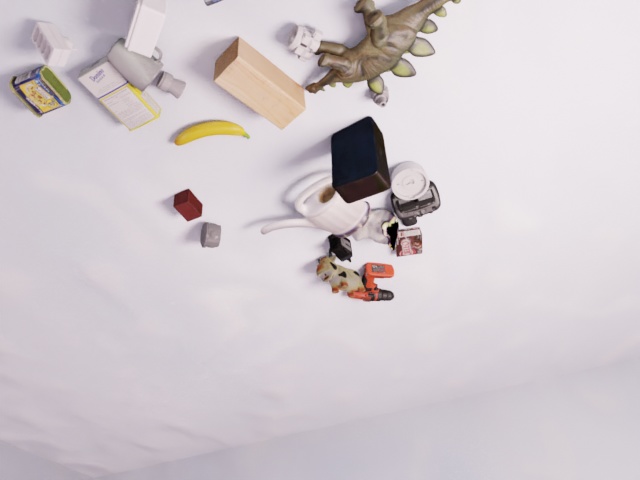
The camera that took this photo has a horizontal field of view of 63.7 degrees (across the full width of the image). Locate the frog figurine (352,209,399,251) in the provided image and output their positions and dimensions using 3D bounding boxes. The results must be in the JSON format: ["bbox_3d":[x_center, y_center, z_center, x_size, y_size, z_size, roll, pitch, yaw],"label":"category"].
[{"bbox_3d":[0.166,-0.042,1.641,0.160,0.124,0.135,12,162,36],"label":"frog figurine"}]

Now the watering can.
[{"bbox_3d":[0.005,-0.078,1.548,0.343,0.106,0.221,-34,133,26],"label":"watering can"}]
